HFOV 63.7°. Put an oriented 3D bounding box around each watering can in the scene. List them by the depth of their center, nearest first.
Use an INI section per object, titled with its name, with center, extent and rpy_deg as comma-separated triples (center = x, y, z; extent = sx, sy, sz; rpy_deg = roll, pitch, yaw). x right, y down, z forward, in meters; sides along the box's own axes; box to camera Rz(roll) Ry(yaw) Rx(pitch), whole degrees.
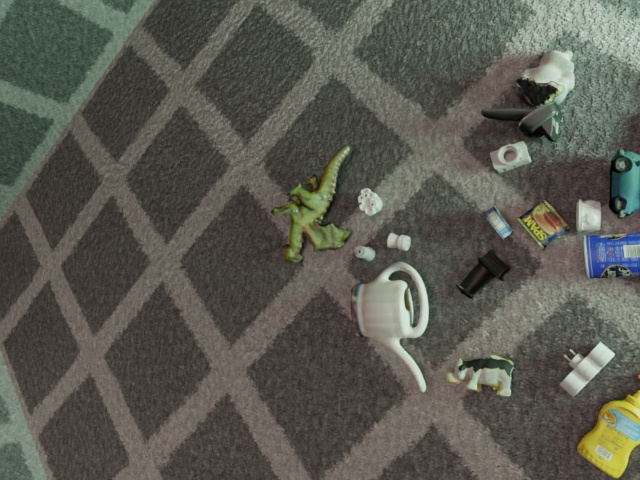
[watering can]
center = 0.192, 0.236, 1.427
extent = 0.223, 0.103, 0.351
rpy_deg = -7, 76, 30

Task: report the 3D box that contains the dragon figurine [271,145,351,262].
[dragon figurine]
center = 0.005, -0.082, 1.623
extent = 0.406, 0.123, 0.244
rpy_deg = -41, 80, 19

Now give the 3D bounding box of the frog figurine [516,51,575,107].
[frog figurine]
center = 0.596, -0.425, 1.352
extent = 0.138, 0.120, 0.162
rpy_deg = 8, 49, 39
